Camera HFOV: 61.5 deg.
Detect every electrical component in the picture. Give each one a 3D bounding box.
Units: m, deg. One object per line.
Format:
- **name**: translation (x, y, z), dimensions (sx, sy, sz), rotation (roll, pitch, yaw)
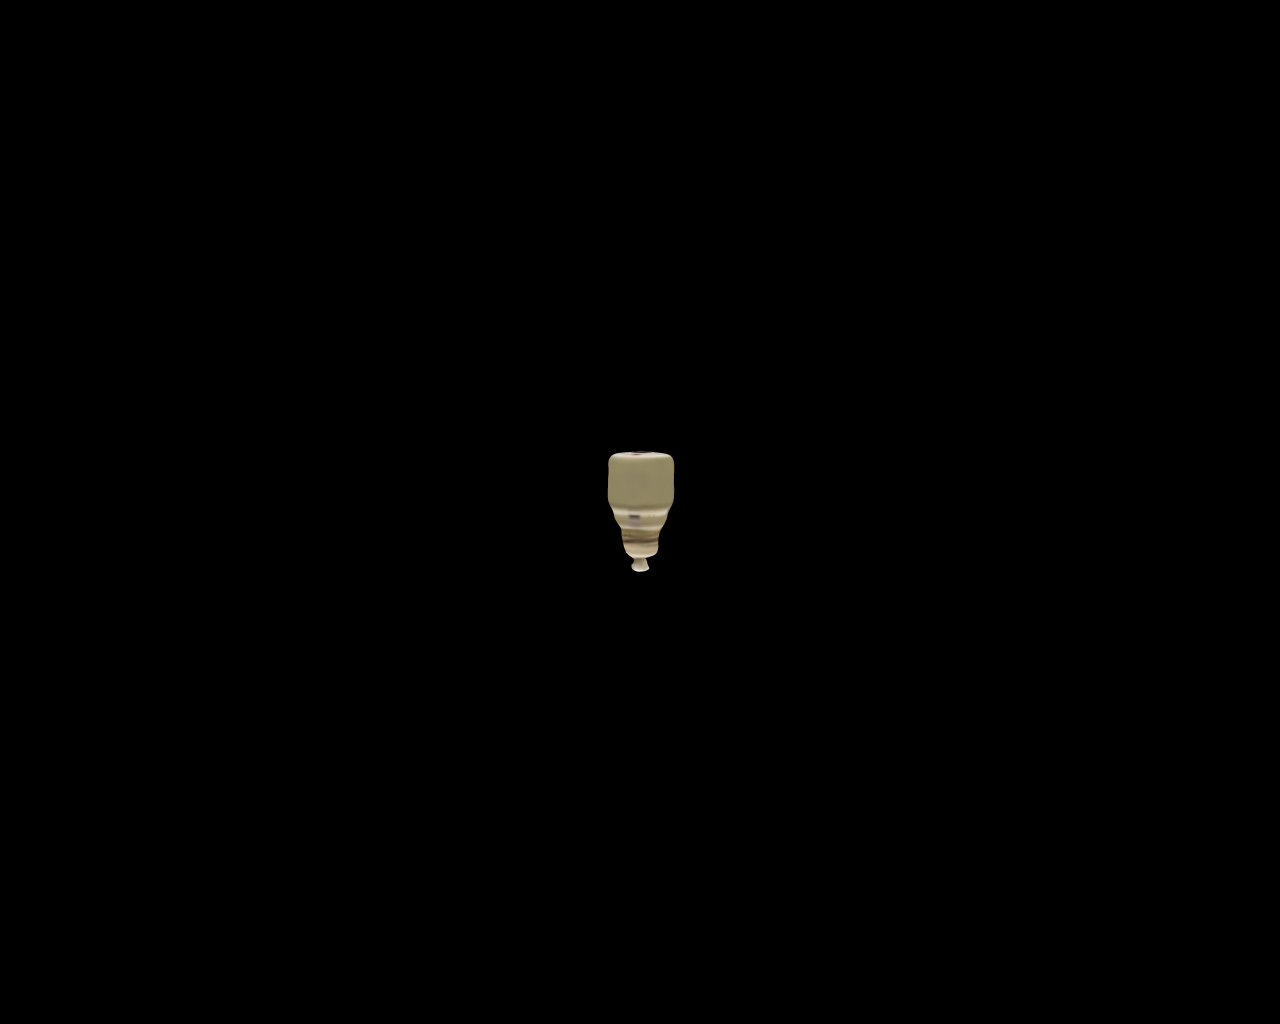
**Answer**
- **electrical component**: translation (0.001, -0.003, 0.650), dimensions (0.040, 0.078, 0.040), rotation (0, 7, 0)
